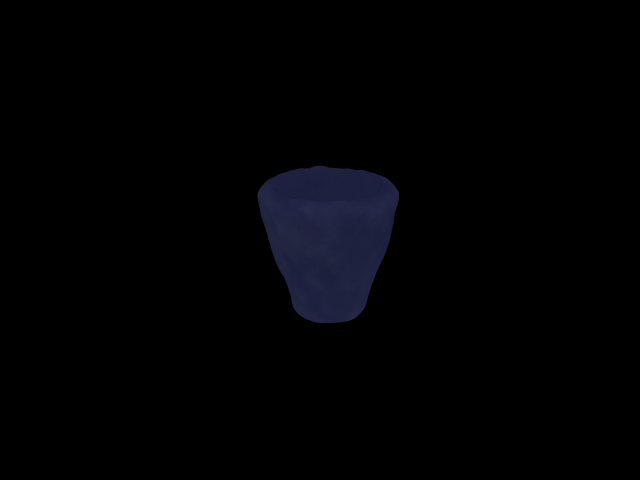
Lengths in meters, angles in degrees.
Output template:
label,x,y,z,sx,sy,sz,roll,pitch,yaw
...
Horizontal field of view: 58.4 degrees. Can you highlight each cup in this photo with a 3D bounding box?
label,x,y,z,sx,sy,sz,roll,pitch,yaw
cup,0.004,0.001,0.400,0.092,0.095,0.117,-3,22,-7
